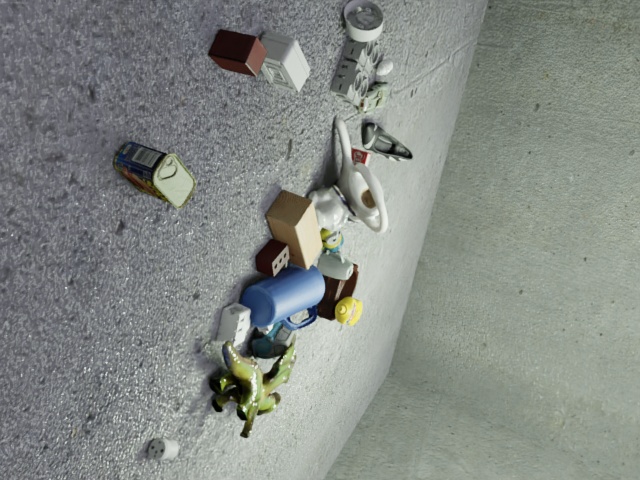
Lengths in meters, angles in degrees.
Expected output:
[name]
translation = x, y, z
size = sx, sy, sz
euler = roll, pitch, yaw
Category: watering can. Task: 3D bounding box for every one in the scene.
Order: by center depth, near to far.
[watering can]
translation = 0.101, -0.176, 1.523
size = 0.105, 0.348, 0.222
euler = -23, -2, -19

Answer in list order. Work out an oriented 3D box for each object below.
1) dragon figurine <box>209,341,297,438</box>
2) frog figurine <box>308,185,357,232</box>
[dragon figurine]
translation = -0.155, 0.349, 1.342
size = 0.123, 0.400, 0.246
euler = 29, 42, 26
[frog figurine]
translation = 0.004, -0.074, 1.471
size = 0.159, 0.135, 0.125
euler = -35, 35, 0
